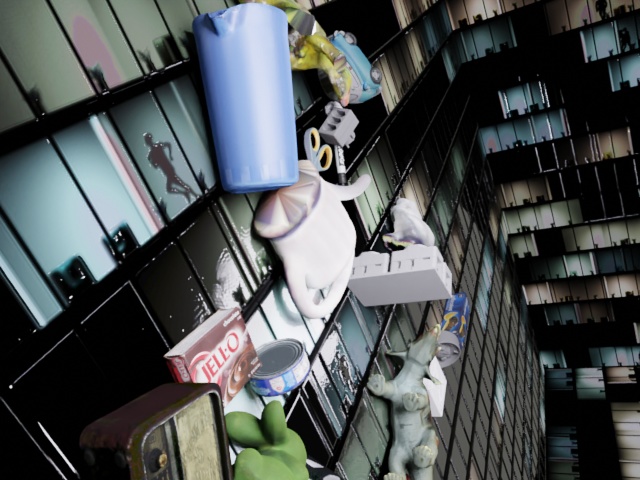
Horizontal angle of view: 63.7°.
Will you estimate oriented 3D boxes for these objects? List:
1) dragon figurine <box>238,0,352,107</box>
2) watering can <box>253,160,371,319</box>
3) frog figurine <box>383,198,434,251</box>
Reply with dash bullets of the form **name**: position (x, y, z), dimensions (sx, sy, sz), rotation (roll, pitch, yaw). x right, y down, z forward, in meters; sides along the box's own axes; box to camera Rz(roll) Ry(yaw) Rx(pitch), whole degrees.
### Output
- **dragon figurine**: position (-0.067, -0.388, 0.902), dimensions (0.405, 0.121, 0.248), rotation (46, 23, -25)
- **watering can**: position (0.003, -0.043, 0.862), dimensions (0.220, 0.103, 0.356), rotation (54, 40, -38)
- **frog figurine**: position (0.228, -0.030, 1.266), dimensions (0.136, 0.121, 0.163), rotation (41, 55, -22)
